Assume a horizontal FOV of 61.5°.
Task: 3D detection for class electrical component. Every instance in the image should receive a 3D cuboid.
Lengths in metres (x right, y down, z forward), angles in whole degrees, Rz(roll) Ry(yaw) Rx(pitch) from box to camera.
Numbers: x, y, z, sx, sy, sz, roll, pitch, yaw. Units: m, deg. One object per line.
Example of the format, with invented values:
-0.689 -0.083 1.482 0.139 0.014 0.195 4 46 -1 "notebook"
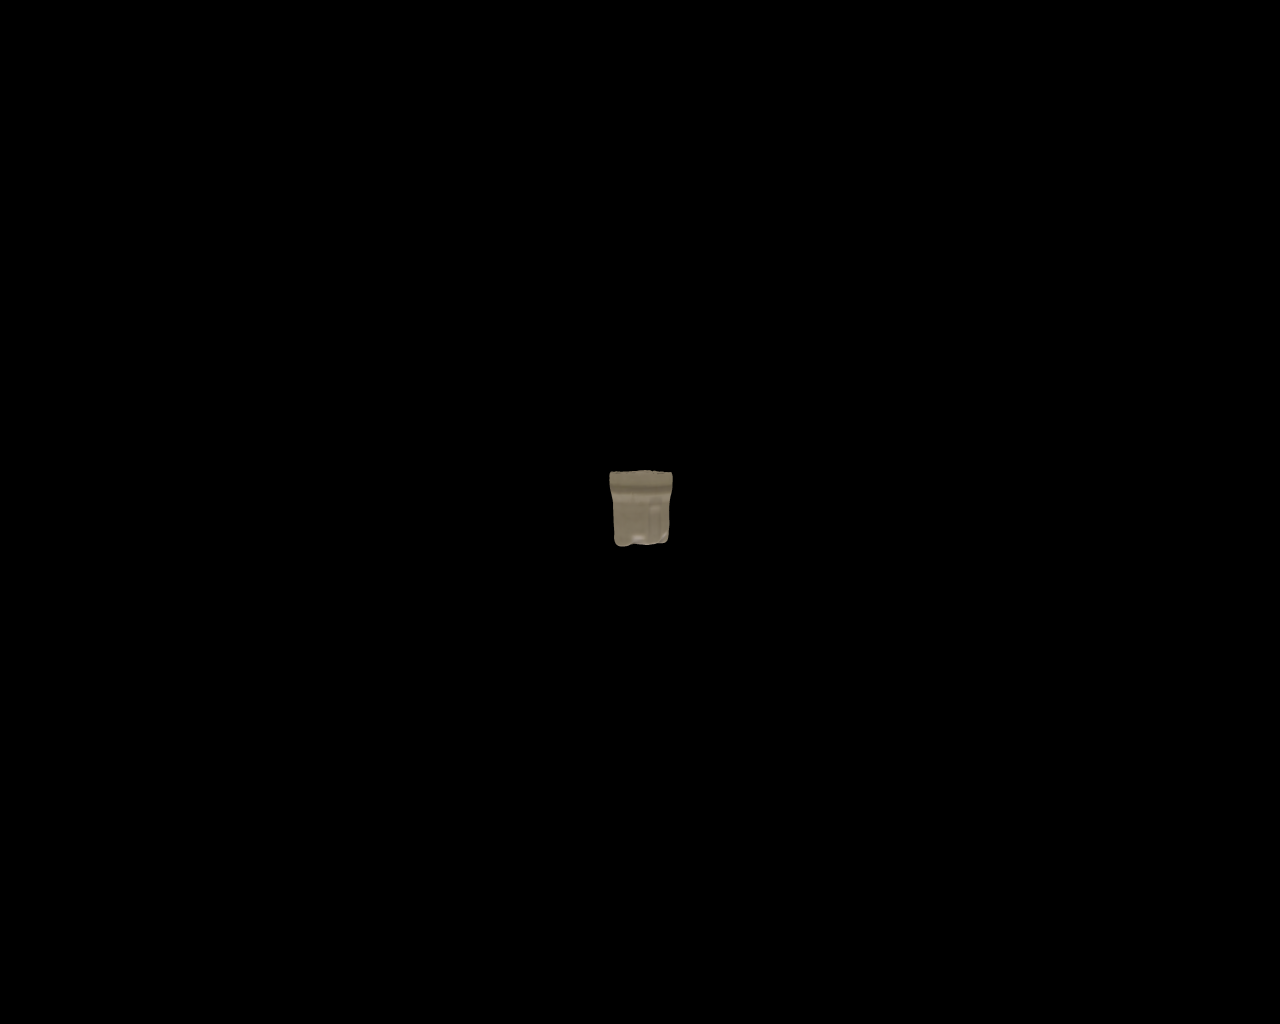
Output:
0.001 -0.003 0.650 0.040 0.046 0.040 0 5 0 "electrical component"
